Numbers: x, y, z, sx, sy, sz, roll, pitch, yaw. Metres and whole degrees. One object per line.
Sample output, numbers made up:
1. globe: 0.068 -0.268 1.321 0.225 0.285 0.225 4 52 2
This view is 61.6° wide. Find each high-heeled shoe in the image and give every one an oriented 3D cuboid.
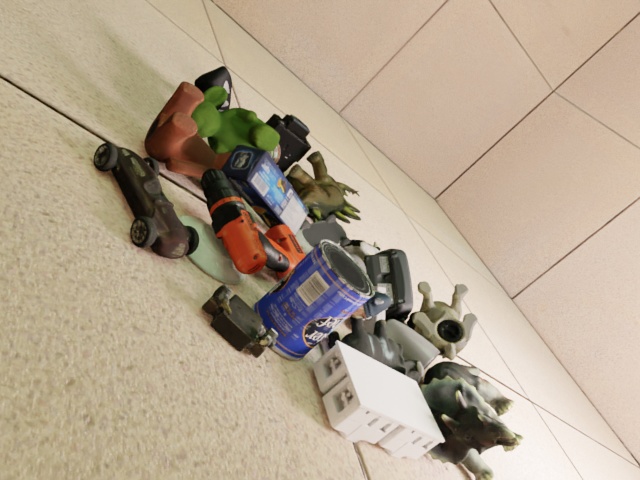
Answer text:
1. high-heeled shoe: -0.209 -0.307 1.152 0.086 0.145 0.249 47 19 -1

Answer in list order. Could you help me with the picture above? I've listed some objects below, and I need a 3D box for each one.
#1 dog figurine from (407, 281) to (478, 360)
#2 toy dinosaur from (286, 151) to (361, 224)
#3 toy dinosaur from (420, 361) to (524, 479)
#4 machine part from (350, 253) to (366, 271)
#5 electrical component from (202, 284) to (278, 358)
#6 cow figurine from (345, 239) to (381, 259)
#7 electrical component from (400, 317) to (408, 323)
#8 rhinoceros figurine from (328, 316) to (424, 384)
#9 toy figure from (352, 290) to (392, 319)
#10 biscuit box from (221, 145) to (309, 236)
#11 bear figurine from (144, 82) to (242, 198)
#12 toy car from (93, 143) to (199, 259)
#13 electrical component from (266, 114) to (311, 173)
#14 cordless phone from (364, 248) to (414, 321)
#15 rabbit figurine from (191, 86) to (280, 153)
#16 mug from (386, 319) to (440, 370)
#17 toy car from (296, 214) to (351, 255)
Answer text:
1. dog figurine: 0.236 0.195 1.090 0.121 0.190 0.172 12 51 7
2. toy dinosaur: 0.008 -0.104 1.291 0.198 0.105 0.471 52 26 -5
3. toy dinosaur: 0.242 0.280 0.949 0.192 0.131 0.405 45 11 -4
4. machine part: 0.027 0.066 0.974 0.079 0.079 0.243 50 16 11
5. electrical component: -0.095 0.100 0.662 0.102 0.045 0.078 46 18 -1
6. cow figurine: 0.106 0.039 1.252 0.098 0.068 0.167 46 15 21
7. electrical component: 0.170 0.152 1.211 0.063 0.021 0.094 43 18 -10
8. rhinoceros figurine: 0.097 0.188 0.869 0.190 0.073 0.112 31 21 -41
9. toy figure: 0.032 0.087 0.823 0.155 0.057 0.064 15 36 5
10. biscuit box: -0.089 -0.079 0.910 0.063 0.059 0.202 19 -18 28
11. bear figurine: -0.180 -0.138 0.878 0.195 0.132 0.120 31 41 -28
12. toy car: -0.226 -0.058 0.705 0.089 0.053 0.202 13 38 -55
13. electrical component: -0.090 -0.234 1.287 0.114 0.134 0.058 29 23 -39
14. cordless phone: 0.134 0.112 1.122 0.184 0.089 0.146 90 -4 -65
15. rabbit figurine: -0.180 -0.214 0.985 0.170 0.121 0.159 20 37 -43
16. mug: 0.158 0.195 0.992 0.107 0.081 0.109 45 14 17
17. toy car: -0.002 -0.003 1.067 0.073 0.056 0.201 58 27 9
